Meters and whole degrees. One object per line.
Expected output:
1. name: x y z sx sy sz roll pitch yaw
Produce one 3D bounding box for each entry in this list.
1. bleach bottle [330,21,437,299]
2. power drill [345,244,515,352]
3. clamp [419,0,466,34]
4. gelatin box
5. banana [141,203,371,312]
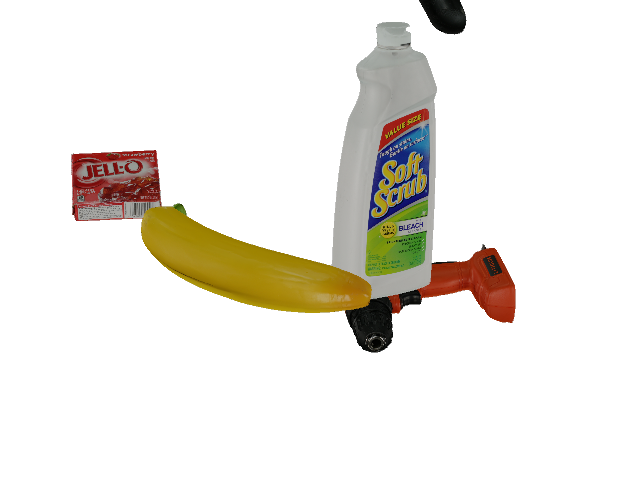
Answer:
1. bleach bottle: 0.058 -0.074 0.991 0.102 0.251 0.068 -10 24 -23
2. power drill: 0.118 0.062 1.194 0.187 0.057 0.184 -3 28 -3
3. clamp: 0.043 -0.244 0.724 0.209 0.164 0.036 25 -22 -15
4. gelatin box: -0.210 -0.057 1.097 0.089 0.073 0.030 -3 -40 -11
5. banana: -0.058 0.009 0.694 0.069 0.037 0.198 -27 37 -37
